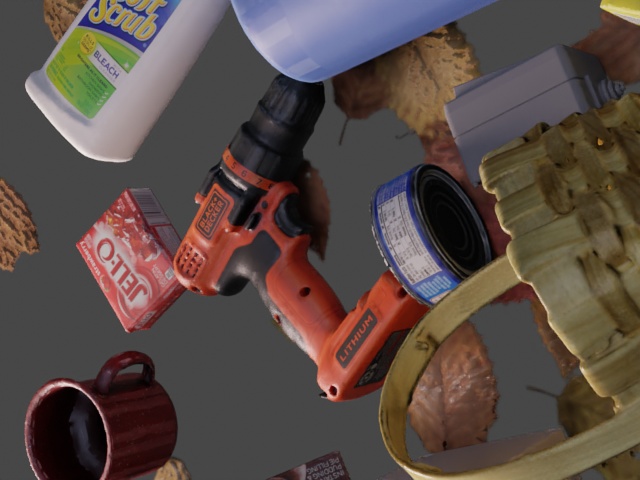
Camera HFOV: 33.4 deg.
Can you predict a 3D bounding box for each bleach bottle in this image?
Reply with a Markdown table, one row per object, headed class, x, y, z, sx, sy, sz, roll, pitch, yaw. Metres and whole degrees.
| class | x | y | z | sx | sy | sz | roll | pitch | yaw |
| --- | --- | --- | --- | --- | --- | --- | --- | --- | --- |
| bleach bottle | -0.117 | -0.182 | 0.787 | 0.103 | 0.068 | 0.251 | 47 | 114 | 23 |

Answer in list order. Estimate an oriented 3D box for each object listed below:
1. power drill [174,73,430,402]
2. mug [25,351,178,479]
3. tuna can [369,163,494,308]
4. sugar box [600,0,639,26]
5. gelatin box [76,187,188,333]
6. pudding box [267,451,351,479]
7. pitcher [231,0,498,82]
| class | x | y | z | sx | sy | sz | roll | pitch | yaw |
| --- | --- | --- | --- | --- | --- | --- | --- | --- | --- |
| power drill | -0.005 | 0.001 | 0.720 | 0.188 | 0.057 | 0.185 | 44 | 118 | 28 |
| mug | -0.160 | 0.136 | 0.814 | 0.093 | 0.081 | 0.117 | 30 | 108 | 30 |
| tuna can | 0.070 | -0.003 | 0.651 | 0.034 | 0.086 | 0.086 | -30 | 76 | 30 |
| sugar box | 0.207 | -0.192 | 0.546 | 0.048 | 0.093 | 0.176 | 24 | 104 | 31 |
| gelatin box | -0.142 | 0.015 | 0.828 | 0.073 | 0.030 | 0.089 | -43 | 68 | 28 |
| pudding box | -0.021 | 0.204 | 0.714 | 0.113 | 0.039 | 0.090 | -21 | 76 | -9 |
| pitcher | 0.059 | -0.198 | 0.628 | 0.243 | 0.144 | 0.149 | -23 | 43 | 36 |
